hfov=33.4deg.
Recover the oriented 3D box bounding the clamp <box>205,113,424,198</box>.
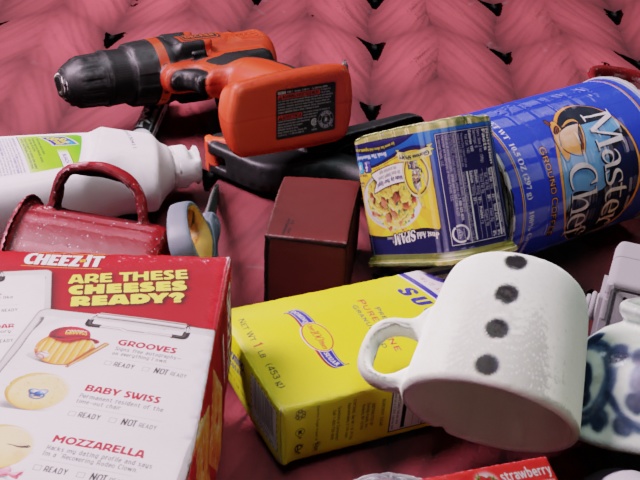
[{"bbox_3d":[0.002,-0.056,0.779,0.171,0.039,0.120,-5,28,-4],"label":"clamp"}]

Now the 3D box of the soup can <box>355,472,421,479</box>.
[{"bbox_3d":[0.023,0.154,0.432,0.068,0.068,0.102,11,34,12],"label":"soup can"}]

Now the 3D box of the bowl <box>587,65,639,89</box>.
[{"bbox_3d":[0.265,-0.074,0.789,0.162,0.055,0.162,15,24,-7],"label":"bowl"}]

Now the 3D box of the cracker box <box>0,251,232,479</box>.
[{"bbox_3d":[-0.127,0.084,0.459,0.164,0.072,0.213,2,28,0],"label":"cracker box"}]

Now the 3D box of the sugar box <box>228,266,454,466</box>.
[{"bbox_3d":[0.041,0.062,0.595,0.176,0.048,0.093,-13,36,-21],"label":"sugar box"}]

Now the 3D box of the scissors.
[{"bbox_3d":[-0.067,0.012,0.676,0.016,0.096,0.201,-15,3,4],"label":"scissors"}]

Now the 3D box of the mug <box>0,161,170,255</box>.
[{"bbox_3d":[-0.128,0.014,0.598,0.081,0.117,0.093,9,4,1],"label":"mug"}]

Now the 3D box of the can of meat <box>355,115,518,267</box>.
[{"bbox_3d":[0.067,-0.029,0.653,0.057,0.084,0.102,-12,4,-30],"label":"can of meat"}]

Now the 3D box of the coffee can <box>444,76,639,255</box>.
[{"bbox_3d":[0.147,-0.046,0.714,0.140,0.103,0.103,-17,38,-27],"label":"coffee can"}]

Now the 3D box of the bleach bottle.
[{"bbox_3d":[-0.199,-0.031,0.706,0.250,0.068,0.103,-9,36,-21],"label":"bleach bottle"}]

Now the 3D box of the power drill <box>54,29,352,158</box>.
[{"bbox_3d":[-0.080,-0.114,0.785,0.184,0.057,0.188,-16,29,-31],"label":"power drill"}]

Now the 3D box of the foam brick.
[{"bbox_3d":[-0.004,0.001,0.680,0.053,0.051,0.078,6,33,7],"label":"foam brick"}]

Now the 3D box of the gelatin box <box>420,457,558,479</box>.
[{"bbox_3d":[0.071,0.127,0.416,0.089,0.030,0.073,3,51,-41],"label":"gelatin box"}]

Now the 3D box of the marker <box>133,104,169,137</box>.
[{"bbox_3d":[-0.135,-0.088,0.835,0.020,0.020,0.121,4,34,2],"label":"marker"}]
